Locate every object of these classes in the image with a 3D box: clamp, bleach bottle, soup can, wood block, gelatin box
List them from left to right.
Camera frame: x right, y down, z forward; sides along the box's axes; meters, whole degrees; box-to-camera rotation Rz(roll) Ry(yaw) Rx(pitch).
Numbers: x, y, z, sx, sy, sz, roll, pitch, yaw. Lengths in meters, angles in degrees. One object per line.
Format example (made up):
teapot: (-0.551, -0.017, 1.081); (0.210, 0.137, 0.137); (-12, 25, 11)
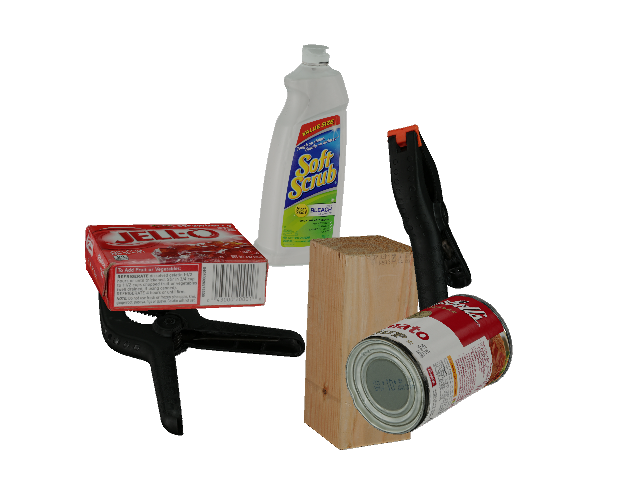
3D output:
gelatin box: (-0.082, 0.013, 0.593); (0.089, 0.030, 0.073); (-1, 17, -20)
clamp: (-0.130, 0.088, 1.002); (0.164, 0.036, 0.210); (-23, 42, -35)
bleach bottle: (-0.021, -0.099, 1.233); (0.102, 0.251, 0.068); (-4, 20, -21)
wood block: (0.042, 0.105, 1.136); (0.090, 0.206, 0.091); (-4, 13, -27)
clamp: (0.090, -0.011, 0.920); (0.039, 0.171, 0.120); (-16, 19, 17)
soup can: (0.073, 0.082, 0.715); (0.069, 0.068, 0.102); (0, 13, 42)
